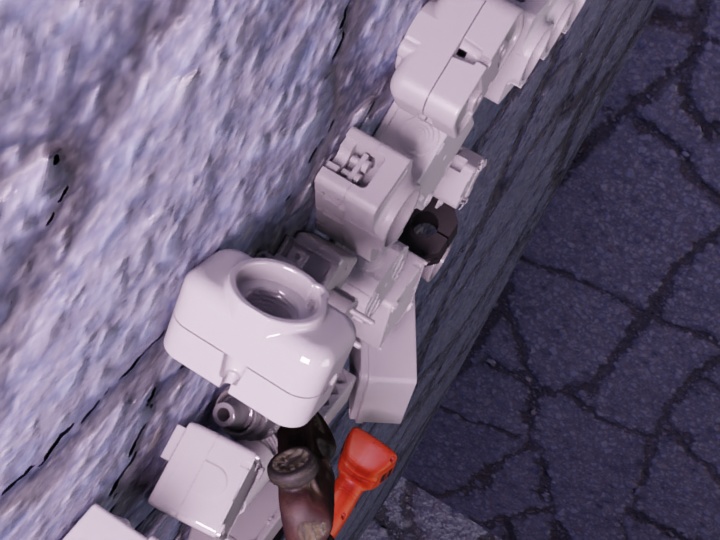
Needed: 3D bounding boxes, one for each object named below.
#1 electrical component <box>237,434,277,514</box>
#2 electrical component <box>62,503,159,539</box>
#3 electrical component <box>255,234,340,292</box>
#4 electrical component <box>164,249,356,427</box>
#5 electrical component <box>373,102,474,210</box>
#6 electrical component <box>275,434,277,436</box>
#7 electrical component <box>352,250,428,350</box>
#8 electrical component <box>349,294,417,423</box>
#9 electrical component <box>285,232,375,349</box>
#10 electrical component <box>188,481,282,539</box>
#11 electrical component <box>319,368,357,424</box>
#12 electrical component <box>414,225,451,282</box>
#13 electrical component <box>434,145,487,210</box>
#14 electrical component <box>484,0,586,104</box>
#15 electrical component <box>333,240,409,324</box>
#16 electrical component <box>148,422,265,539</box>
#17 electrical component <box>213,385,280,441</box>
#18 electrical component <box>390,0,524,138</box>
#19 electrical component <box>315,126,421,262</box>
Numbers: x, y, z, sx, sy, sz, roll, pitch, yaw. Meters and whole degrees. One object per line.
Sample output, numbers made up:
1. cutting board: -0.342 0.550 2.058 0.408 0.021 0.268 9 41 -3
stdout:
1. electrical component: -0.095 0.166 0.918 0.081 0.043 0.043 -47 164 -51
2. electrical component: -0.169 0.200 0.650 0.099 0.048 0.099 -51 167 -38
3. electrical component: -0.054 0.018 0.706 0.081 0.042 0.064 -59 166 -4
4. electrical component: -0.054 0.033 0.595 0.054 0.095 0.059 -43 161 -56
5. electrical component: 0.046 -0.097 0.827 0.099 0.048 0.100 -59 170 1
6. electrical component: -0.069 0.136 0.973 0.046 0.040 0.040 -58 171 -38
7. electrical component: 0.013 0.021 0.969 0.061 0.061 0.096 -52 167 -30
8. electrical component: 0.023 0.087 1.090 0.108 0.056 0.108 103 -11 -58
9. electrical component: -0.026 0.027 0.762 0.083 0.076 0.047 -60 170 6
10. electrical component: -0.111 0.232 0.974 0.096 0.062 0.061 -48 165 -46
11. electrical component: -0.047 0.134 1.041 0.065 0.047 0.076 -48 165 -47
12. electrical component: 0.056 -0.021 1.070 0.045 0.055 0.045 -56 169 -16
13. electrical component: 0.072 -0.089 0.934 0.042 0.064 0.081 -43 161 -59
14. electrical component: 0.139 -0.216 0.896 0.150 0.062 0.089 -50 166 -40
15. electrical component: 0.000 0.000 0.877 0.080 0.051 0.080 -56 169 -16
16. electrical component: -0.108 0.149 0.754 0.096 0.061 0.061 98 18 -73
17. electrical component: -0.086 0.103 0.786 0.048 0.048 0.062 -61 162 7
18. electrical component: 0.064 -0.148 0.741 0.095 0.059 0.054 -59 170 -2
19. electrical component: 0.006 -0.049 0.753 0.050 0.056 0.089 -56 169 -19
